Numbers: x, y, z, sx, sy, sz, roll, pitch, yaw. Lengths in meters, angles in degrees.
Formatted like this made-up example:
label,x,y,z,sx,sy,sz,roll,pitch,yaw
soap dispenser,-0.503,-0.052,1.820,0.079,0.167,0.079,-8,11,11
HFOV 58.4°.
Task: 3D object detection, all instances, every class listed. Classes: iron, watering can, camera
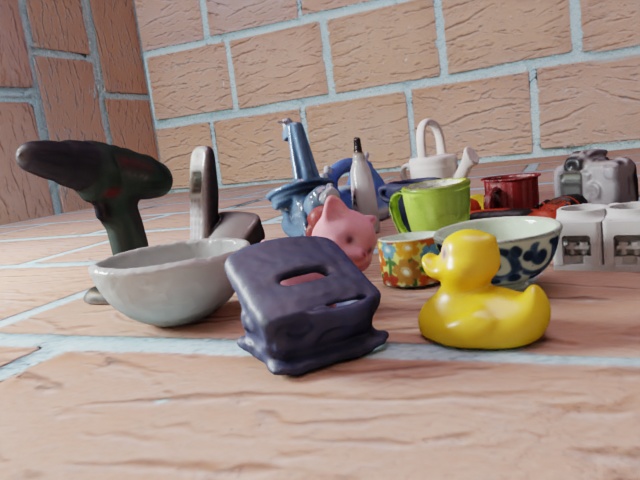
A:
label,x,y,z,sx,sy,sz,roll,pitch,yaw
iron,0.050,-0.099,1.152,0.118,0.141,0.259,-1,11,33
watering can,0.242,-0.153,1.180,0.172,0.194,0.101,-3,10,21
camera,0.528,-0.121,1.060,0.137,0.101,0.142,-12,10,-26

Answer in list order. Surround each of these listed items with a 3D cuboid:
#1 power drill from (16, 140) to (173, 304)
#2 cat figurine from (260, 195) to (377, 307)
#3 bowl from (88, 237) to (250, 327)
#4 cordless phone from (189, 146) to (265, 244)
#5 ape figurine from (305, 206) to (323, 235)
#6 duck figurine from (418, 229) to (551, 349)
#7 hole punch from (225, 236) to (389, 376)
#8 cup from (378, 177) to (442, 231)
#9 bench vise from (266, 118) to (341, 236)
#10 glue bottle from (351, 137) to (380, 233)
label,x,y,z,sx,sy,sz,roll,pitch,yaw
power drill,-0.273,-0.028,0.746,0.075,0.208,0.230,-3,10,23
cat figurine,0.003,0.016,0.551,0.128,0.118,0.067,-9,10,-12
bowl,-0.152,0.048,0.607,0.167,0.075,0.167,-7,9,1
cordless phone,-0.145,-0.042,0.808,0.094,0.185,0.147,-15,12,-39
ape figurine,0.007,0.003,0.714,0.078,0.092,0.075,-16,13,-43
duck figurine,0.125,0.034,0.449,0.104,0.086,0.078,1,12,39
hole punch,-0.011,0.046,0.460,0.109,0.091,0.100,-12,10,-26
cup,0.144,-0.049,0.918,0.117,0.095,0.092,2,13,43
bench vise,-0.013,-0.102,0.971,0.122,0.220,0.206,-15,12,-39
glue bottle,0.076,-0.100,1.039,0.037,0.173,0.078,-9,9,-10
